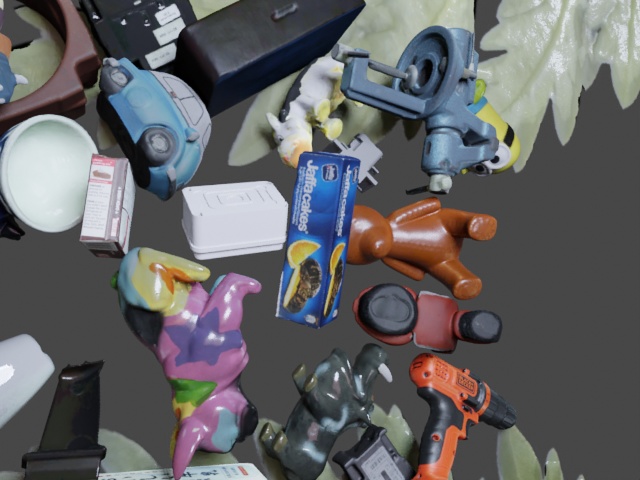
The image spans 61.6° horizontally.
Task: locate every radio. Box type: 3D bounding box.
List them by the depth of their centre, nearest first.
[{"bbox_3d":[-0.065,-0.243,0.661,0.229,0.131,0.073,-35,94,-22],"label":"radio"}]

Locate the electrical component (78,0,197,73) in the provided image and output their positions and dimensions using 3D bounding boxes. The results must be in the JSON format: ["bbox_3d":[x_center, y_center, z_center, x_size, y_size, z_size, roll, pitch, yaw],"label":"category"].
[{"bbox_3d":[-0.210,-0.260,0.625,0.115,0.058,0.134,-29,122,-13],"label":"electrical component"}]

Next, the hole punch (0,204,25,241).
[{"bbox_3d":[-0.387,-0.025,0.526,0.142,0.092,0.116,38,66,-7],"label":"hole punch"}]

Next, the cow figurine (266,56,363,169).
[{"bbox_3d":[-0.018,-0.170,0.696,0.098,0.068,0.167,25,67,31],"label":"cow figurine"}]

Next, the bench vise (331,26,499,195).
[{"bbox_3d":[0.116,-0.174,0.675,0.240,0.129,0.223,11,94,-29],"label":"bench vise"}]

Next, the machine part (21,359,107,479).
[{"bbox_3d":[-0.248,0.186,0.534,0.084,0.039,0.139,-3,50,-3],"label":"machine part"}]

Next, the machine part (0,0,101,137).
[{"bbox_3d":[-0.358,-0.206,0.568,0.201,0.087,0.201,-30,91,-23],"label":"machine part"}]

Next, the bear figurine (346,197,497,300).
[{"bbox_3d":[0.103,0.002,0.687,0.196,0.132,0.120,4,106,-26],"label":"bear figurine"}]

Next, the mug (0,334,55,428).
[{"bbox_3d":[-0.330,0.134,0.529,0.107,0.081,0.109,-37,90,-34],"label":"mug"}]

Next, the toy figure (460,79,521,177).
[{"bbox_3d":[0.224,-0.176,0.789,0.089,0.082,0.180,-39,93,-20],"label":"toy figure"}]

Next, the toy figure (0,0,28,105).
[{"bbox_3d":[-0.324,-0.197,0.504,0.064,0.058,0.154,-16,92,-17],"label":"toy figure"}]

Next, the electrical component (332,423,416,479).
[{"bbox_3d":[0.077,0.299,0.668,0.075,0.048,0.119,-31,91,-22],"label":"electrical component"}]

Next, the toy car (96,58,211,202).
[{"bbox_3d":[-0.181,-0.133,0.615,0.103,0.109,0.161,-29,87,-28],"label":"toy car"}]

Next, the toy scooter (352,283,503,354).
[{"bbox_3d":[0.129,0.105,0.690,0.184,0.135,0.075,11,77,0],"label":"toy scooter"}]

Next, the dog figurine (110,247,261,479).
[{"bbox_3d":[-0.148,0.132,0.581,0.191,0.108,0.219,18,78,-18],"label":"dog figurine"}]

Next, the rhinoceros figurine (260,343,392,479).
[{"bbox_3d":[0.014,0.201,0.646,0.112,0.073,0.190,41,70,-9],"label":"rhinoceros figurine"}]

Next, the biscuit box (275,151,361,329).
[{"bbox_3d":[-0.001,-0.002,0.637,0.059,0.063,0.202,12,100,23],"label":"biscuit box"}]
